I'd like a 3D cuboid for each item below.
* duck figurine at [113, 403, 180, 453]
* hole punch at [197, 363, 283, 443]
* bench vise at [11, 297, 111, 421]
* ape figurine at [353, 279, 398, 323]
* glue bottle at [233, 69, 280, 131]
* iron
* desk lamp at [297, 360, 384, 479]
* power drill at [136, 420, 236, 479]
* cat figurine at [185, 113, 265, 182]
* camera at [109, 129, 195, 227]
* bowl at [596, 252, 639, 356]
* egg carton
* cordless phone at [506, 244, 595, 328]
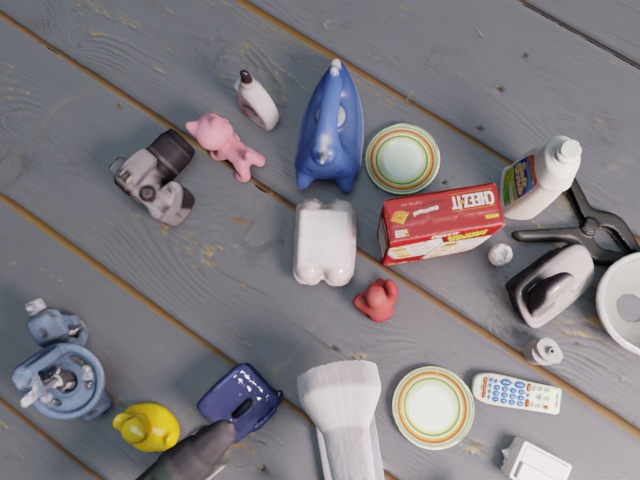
[{"bbox_3d":[-0.283,0.305,0.920,0.104,0.086,0.077,22,81,7],"label":"duck figurine"},{"bbox_3d":[-0.125,0.260,0.919,0.109,0.091,0.101,-43,80,-6],"label":"hole punch"},{"bbox_3d":[-0.425,0.192,0.881,0.207,0.220,0.121,43,84,10],"label":"bench vise"},{"bbox_3d":[0.093,0.097,0.940,0.078,0.092,0.076,-7,78,2],"label":"ape figurine"},{"bbox_3d":[-0.115,-0.247,0.976,0.078,0.173,0.037,33,82,9],"label":"glue bottle"},{"bbox_3d":[0.019,-0.218,0.981,0.118,0.141,0.258,5,79,4],"label":"iron"},{"bbox_3d":[0.041,0.281,0.844,0.118,0.213,0.203,-11,78,1],"label":"desk lamp"},{"bbox_3d":[-0.201,0.338,0.847,0.230,0.208,0.075,-41,79,-5],"label":"power drill"},{"bbox_3d":[-0.165,-0.170,0.992,0.127,0.118,0.067,37,83,9],"label":"cat figurine"},{"bbox_3d":[-0.275,-0.119,0.996,0.143,0.101,0.137,41,83,9],"label":"camera"},{"bbox_3d":[0.520,0.106,0.927,0.167,0.075,0.167,0,79,3],"label":"bowl"},{"bbox_3d":[0.009,0.003,0.974,0.107,0.069,0.150,1,79,3],"label":"egg carton"},{"bbox_3d":[0.375,0.064,0.886,0.147,0.185,0.094,-40,79,-5],"label":"cordless phone"}]
